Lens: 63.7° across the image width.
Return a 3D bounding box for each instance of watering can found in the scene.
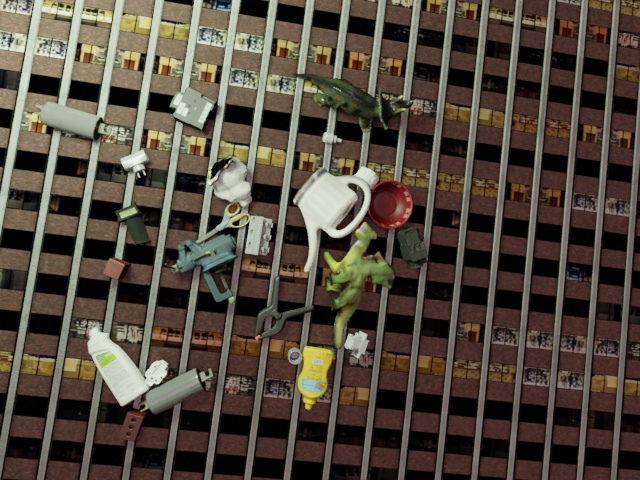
[{"bbox_3d":[0.005,-0.083,1.655,0.226,0.103,0.348,41,86,14],"label":"watering can"}]

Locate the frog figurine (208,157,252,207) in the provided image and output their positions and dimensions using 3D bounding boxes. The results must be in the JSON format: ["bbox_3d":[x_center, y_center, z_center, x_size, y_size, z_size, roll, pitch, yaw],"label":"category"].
[{"bbox_3d":[-0.280,-0.187,1.667,0.157,0.123,0.139,43,72,-39],"label":"frog figurine"}]

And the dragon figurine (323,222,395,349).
[{"bbox_3d":[0.137,0.142,1.682,0.243,0.123,0.406,-10,104,-13],"label":"dragon figurine"}]
